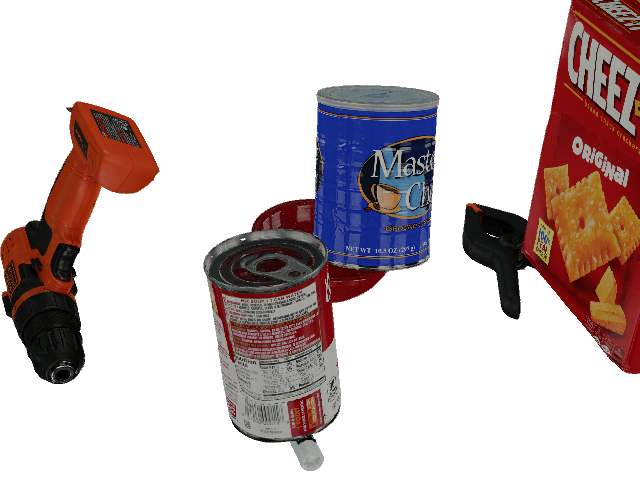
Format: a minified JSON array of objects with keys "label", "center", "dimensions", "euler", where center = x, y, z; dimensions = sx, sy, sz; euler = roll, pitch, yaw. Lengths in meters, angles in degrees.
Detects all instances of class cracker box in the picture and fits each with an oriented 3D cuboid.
[{"label":"cracker box","center":[0.216,-0.040,0.738],"dimensions":[0.072,0.214,0.164],"euler":[-7,34,-15]}]

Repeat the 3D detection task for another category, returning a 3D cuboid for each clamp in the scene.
[{"label":"clamp","center":[0.208,0.013,1.080],"dimensions":[0.120,0.039,0.171],"euler":[-6,38,-18]}]

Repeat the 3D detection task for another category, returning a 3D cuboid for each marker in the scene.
[{"label":"marker","center":[-0.025,0.141,0.863],"dimensions":[0.020,0.020,0.121],"euler":[0,27,-21]}]

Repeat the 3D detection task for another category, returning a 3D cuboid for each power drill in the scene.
[{"label":"power drill","center":[-0.198,-0.002,0.856],"dimensions":[0.057,0.188,0.185],"euler":[17,25,-36]}]

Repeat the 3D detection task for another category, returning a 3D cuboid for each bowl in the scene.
[{"label":"bowl","center":[0.005,0.018,1.139],"dimensions":[0.162,0.055,0.162],"euler":[5,32,-3]}]

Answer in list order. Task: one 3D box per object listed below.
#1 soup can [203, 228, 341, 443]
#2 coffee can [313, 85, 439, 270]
[{"label":"soup can","center":[-0.025,0.054,0.599],"dimensions":[0.068,0.102,0.068],"euler":[-5,27,2]},{"label":"coffee can","center":[0.046,-0.056,0.911],"dimensions":[0.103,0.140,0.103],"euler":[2,16,-1]}]
